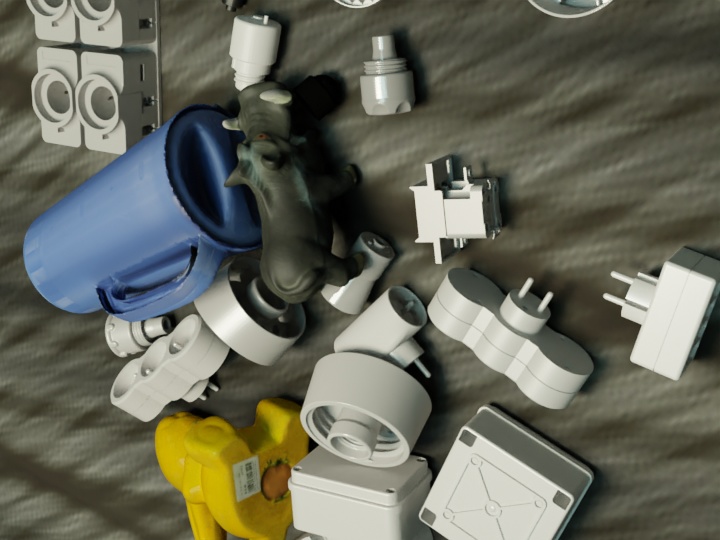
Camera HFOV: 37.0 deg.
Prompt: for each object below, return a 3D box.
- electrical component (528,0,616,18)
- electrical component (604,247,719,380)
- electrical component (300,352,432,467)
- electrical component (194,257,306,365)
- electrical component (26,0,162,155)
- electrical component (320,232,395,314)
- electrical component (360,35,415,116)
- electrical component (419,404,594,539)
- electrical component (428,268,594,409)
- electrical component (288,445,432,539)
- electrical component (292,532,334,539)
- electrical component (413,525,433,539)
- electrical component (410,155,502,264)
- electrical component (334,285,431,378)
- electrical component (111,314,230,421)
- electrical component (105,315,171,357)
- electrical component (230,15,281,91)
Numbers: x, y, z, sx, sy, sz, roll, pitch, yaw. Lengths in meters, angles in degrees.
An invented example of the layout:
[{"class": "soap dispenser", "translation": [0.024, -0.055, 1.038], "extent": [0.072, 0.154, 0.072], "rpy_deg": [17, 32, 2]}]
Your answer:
[{"class": "electrical component", "translation": [0.155, -0.227, 0.747], "extent": [0.099, 0.064, 0.099], "rpy_deg": [9, 109, 28]}, {"class": "electrical component", "translation": [0.219, 0.025, 0.797], "extent": [0.076, 0.047, 0.083], "rpy_deg": [24, 116, 23]}, {"class": "electrical component", "translation": [0.001, 0.127, 0.919], "extent": [0.108, 0.060, 0.108], "rpy_deg": [16, 144, 12]}, {"class": "electrical component", "translation": [-0.099, 0.038, 0.961], "extent": [0.064, 0.099, 0.099], "rpy_deg": [-41, 82, 26]}, {"class": "electrical component", "translation": [-0.245, -0.207, 0.991], "extent": [0.105, 0.060, 0.186], "rpy_deg": [11, 110, 27]}, {"class": "electrical component", "translation": [0.000, 0.000, 0.923], "extent": [0.044, 0.044, 0.065], "rpy_deg": [42, 116, 13]}, {"class": "electrical component", "translation": [0.021, -0.156, 0.861], "extent": [0.043, 0.043, 0.062], "rpy_deg": [1, 104, 30]}, {"class": "electrical component", "translation": [0.121, 0.188, 0.899], "extent": [0.109, 0.056, 0.108], "rpy_deg": [32, 119, 19]}, {"class": "electrical component", "translation": [0.126, 0.040, 0.853], "extent": [0.138, 0.052, 0.073], "rpy_deg": [37, 120, 16]}, {"class": "electrical component", "translation": [0.001, 0.199, 0.960], "extent": [0.113, 0.078, 0.057], "rpy_deg": [7, 111, 29]}, {"class": "electrical component", "translation": [-0.014, 0.294, 1.007], "extent": [0.079, 0.063, 0.121], "rpy_deg": [-34, 86, 33]}, {"class": "electrical component", "translation": [0.032, 0.252, 0.976], "extent": [0.055, 0.047, 0.055], "rpy_deg": [9, 109, 28]}, {"class": "electrical component", "translation": [0.079, -0.049, 0.860], "extent": [0.064, 0.042, 0.081], "rpy_deg": [1, 106, 29]}, {"class": "electrical component", "translation": [0.029, 0.066, 0.924], "extent": [0.079, 0.043, 0.077], "rpy_deg": [50, 123, 8]}, {"class": "electrical component", "translation": [-0.173, 0.104, 1.050], "extent": [0.138, 0.052, 0.074], "rpy_deg": [-36, 123, 28]}, {"class": "electrical component", "translation": [-0.218, 0.059, 1.068], "extent": [0.062, 0.048, 0.048], "rpy_deg": [-11, 99, 24]}, {"class": "electrical component", "translation": [-0.092, -0.182, 0.921], "extent": [0.040, 0.040, 0.078], "rpy_deg": [22, 115, 23]}]
